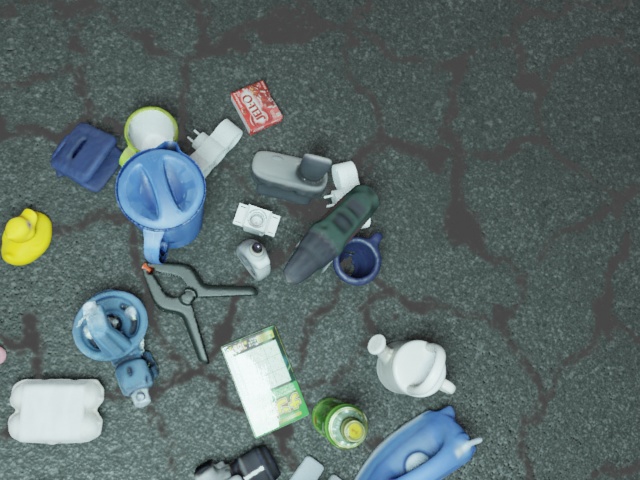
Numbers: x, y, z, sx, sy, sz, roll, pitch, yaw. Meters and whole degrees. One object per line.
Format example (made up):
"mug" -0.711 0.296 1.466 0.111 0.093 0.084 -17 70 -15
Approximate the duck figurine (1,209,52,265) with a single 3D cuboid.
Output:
"duck figurine" -0.522 -0.009 1.001 0.077 0.086 0.105 27 76 -4

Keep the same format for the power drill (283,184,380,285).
"power drill" 0.009 0.004 1.030 0.075 0.208 0.230 42 75 0

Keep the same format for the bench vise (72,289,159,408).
"bench vise" -0.320 0.165 0.935 0.121 0.219 0.207 -42 88 -14

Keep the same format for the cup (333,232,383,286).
"cup" 0.070 0.035 1.093 0.092 0.095 0.118 41 75 0

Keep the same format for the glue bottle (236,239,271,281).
"glue bottle" -0.115 0.027 1.022 0.037 0.173 0.078 -35 87 -14

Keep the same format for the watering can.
"watering can" 0.165 0.228 1.022 0.173 0.194 0.101 9 78 -8

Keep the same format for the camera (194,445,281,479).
"camera" -0.130 0.429 0.979 0.137 0.100 0.143 -28 85 -14

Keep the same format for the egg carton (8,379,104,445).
"egg carton" -0.443 0.289 0.966 0.150 0.069 0.107 1 79 -10

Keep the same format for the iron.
"iron" 0.169 0.407 1.015 0.258 0.141 0.118 -30 85 -14

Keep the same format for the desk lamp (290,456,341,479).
"desk lamp" -0.032 0.477 0.929 0.118 0.213 0.203 37 75 -1

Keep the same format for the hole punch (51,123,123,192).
"hole punch" -0.429 -0.154 1.044 0.101 0.091 0.109 30 76 -3

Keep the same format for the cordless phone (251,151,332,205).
"cordless phone" -0.051 -0.137 1.059 0.147 0.185 0.094 10 78 -8

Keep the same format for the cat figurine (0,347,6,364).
"cat figurine" -0.585 0.222 0.929 0.067 0.117 0.128 25 76 -4
